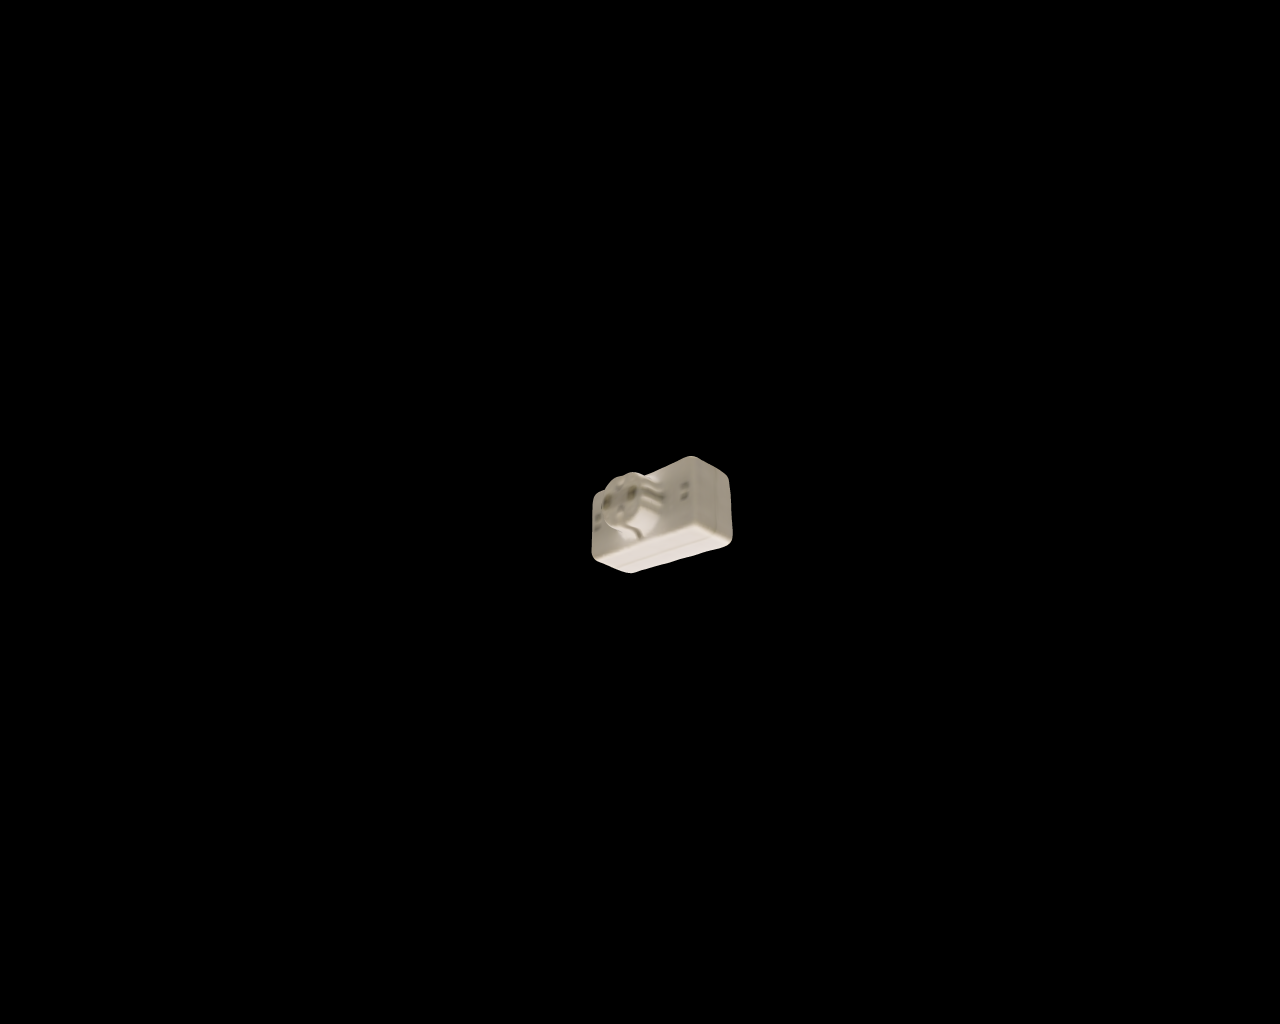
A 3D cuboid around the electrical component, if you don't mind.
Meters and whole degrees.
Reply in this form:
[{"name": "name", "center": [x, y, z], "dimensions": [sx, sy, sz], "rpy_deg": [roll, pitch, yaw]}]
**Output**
[{"name": "electrical component", "center": [0.001, -0.003, 0.650], "dimensions": [0.083, 0.047, 0.075], "rpy_deg": [-20, -32, 36]}]
